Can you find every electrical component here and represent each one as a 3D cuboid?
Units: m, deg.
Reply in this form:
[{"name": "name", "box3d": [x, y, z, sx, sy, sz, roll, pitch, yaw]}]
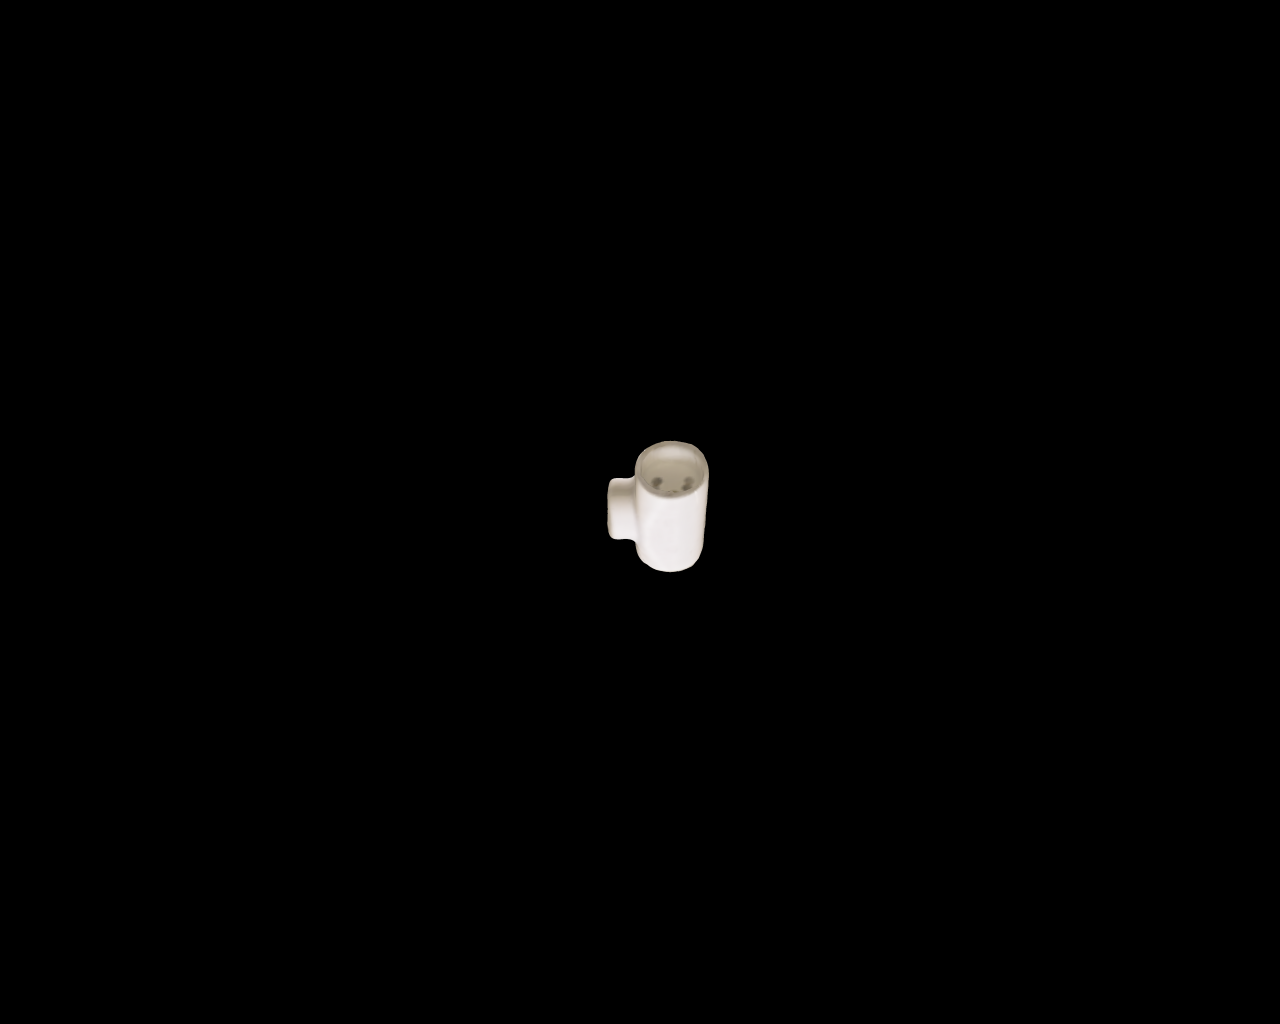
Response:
[{"name": "electrical component", "box3d": [0.001, -0.003, 0.650, 0.079, 0.044, 0.077, 0, -37, 0]}]
